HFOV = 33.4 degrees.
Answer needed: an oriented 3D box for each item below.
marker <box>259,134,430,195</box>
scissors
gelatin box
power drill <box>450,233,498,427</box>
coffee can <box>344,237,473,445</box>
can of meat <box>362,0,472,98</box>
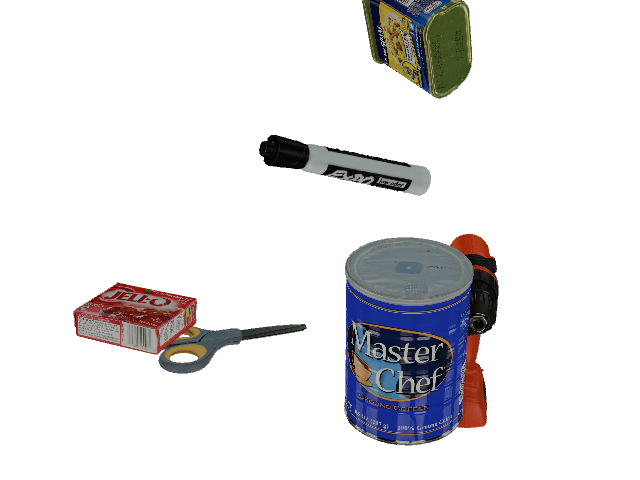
[{"bbox_3d":[0.016,-0.046,0.658,0.120,0.020,0.020,9,-5,-33],"label":"marker"},{"bbox_3d":[-0.102,0.117,1.186,0.201,0.016,0.096,3,27,-17],"label":"scissors"},{"bbox_3d":[-0.170,0.070,0.982,0.089,0.030,0.073,10,22,21],"label":"gelatin box"},{"bbox_3d":[0.162,0.107,1.162,0.057,0.188,0.184,5,25,4],"label":"power drill"},{"bbox_3d":[0.071,0.082,0.884,0.103,0.140,0.103,0,27,0],"label":"coffee can"},{"bbox_3d":[0.090,-0.190,0.971,0.057,0.102,0.084,-36,53,-17],"label":"can of meat"}]
